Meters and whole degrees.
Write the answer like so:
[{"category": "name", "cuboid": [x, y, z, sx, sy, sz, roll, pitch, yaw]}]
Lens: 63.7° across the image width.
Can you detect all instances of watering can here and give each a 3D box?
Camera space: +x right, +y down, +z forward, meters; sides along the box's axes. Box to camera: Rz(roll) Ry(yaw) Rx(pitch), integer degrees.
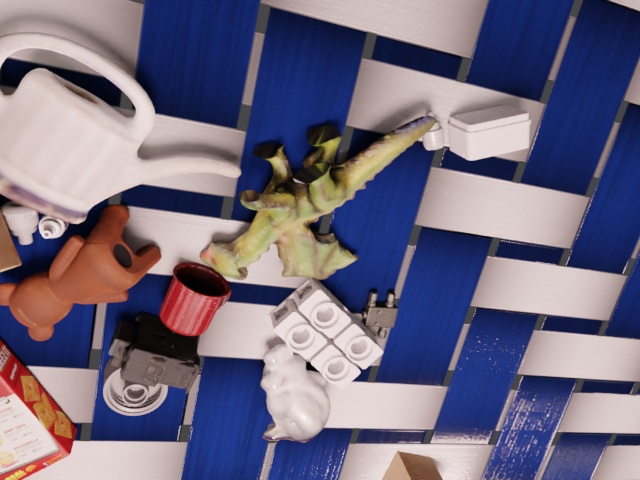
[{"category": "watering can", "cuboid": [-0.297, -0.116, 0.696, 0.344, 0.105, 0.223, 34, 98, -26]}]

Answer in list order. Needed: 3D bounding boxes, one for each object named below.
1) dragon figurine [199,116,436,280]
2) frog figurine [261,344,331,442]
[{"category": "dragon figurine", "cuboid": [0.003, -0.041, 0.823, 0.411, 0.125, 0.237, -16, 131, -7]}, {"category": "frog figurine", "cuboid": [-0.040, 0.259, 0.896, 0.138, 0.123, 0.158, -9, 106, -47]}]
